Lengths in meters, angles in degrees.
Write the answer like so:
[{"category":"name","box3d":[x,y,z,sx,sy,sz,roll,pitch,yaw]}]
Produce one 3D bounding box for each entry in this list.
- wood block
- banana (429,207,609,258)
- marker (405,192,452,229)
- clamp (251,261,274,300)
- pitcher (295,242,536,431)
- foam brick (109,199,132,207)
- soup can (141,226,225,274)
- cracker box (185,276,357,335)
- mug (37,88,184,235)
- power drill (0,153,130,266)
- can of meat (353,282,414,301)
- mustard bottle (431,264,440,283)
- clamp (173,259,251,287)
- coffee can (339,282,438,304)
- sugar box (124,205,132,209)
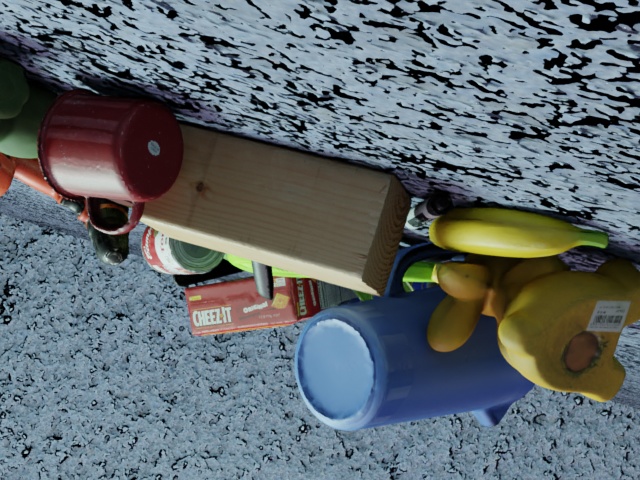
[{"category":"wood block","box3d":[-0.038,-0.027,0.903,0.206,0.091,0.090,15,172,18]},{"category":"banana","box3d":[0.139,-0.003,0.873,0.069,0.037,0.198,21,172,-31]},{"category":"marker","box3d":[0.090,-0.024,0.902,0.020,0.020,0.121,18,173,-5]},{"category":"clamp","box3d":[-0.041,-0.018,1.026,0.120,0.039,0.171,-23,127,14]},{"category":"pitcher","box3d":[0.092,0.096,0.998,0.242,0.145,0.149,-2,-140,-48]},{"category":"foam brick","box3d":[-0.228,-0.072,1.183,0.053,0.051,0.078,13,172,42]},{"category":"soup can","box3d":[-0.149,0.004,1.172,0.068,0.068,0.102,20,170,-24]},{"category":"cracker box","box3d":[-0.051,0.077,1.428,0.164,0.072,0.213,-10,178,28]},{"category":"mug","box3d":[-0.165,-0.062,0.858,0.082,0.117,0.093,7,-172,32]},{"category":"power drill","box3d":[-0.316,-0.051,1.281,0.187,0.057,0.184,26,-160,-30]},{"category":"can of meat","box3d":[0.070,0.051,1.269,0.102,0.057,0.084,53,-178,9]},{"category":"mustard bottle","box3d":[0.211,0.061,1.126,0.191,0.058,0.096,17,178,2]},{"category":"clamp","box3d":[-0.077,0.024,1.432,0.165,0.036,0.209,-9,-176,28]},{"category":"coffee can","box3d":[0.103,0.108,1.364,0.140,0.103,0.102,-19,156,26]},{"category":"sugar box","box3d":[-0.172,-0.050,1.246,0.177,0.048,0.093,12,171,45]}]
